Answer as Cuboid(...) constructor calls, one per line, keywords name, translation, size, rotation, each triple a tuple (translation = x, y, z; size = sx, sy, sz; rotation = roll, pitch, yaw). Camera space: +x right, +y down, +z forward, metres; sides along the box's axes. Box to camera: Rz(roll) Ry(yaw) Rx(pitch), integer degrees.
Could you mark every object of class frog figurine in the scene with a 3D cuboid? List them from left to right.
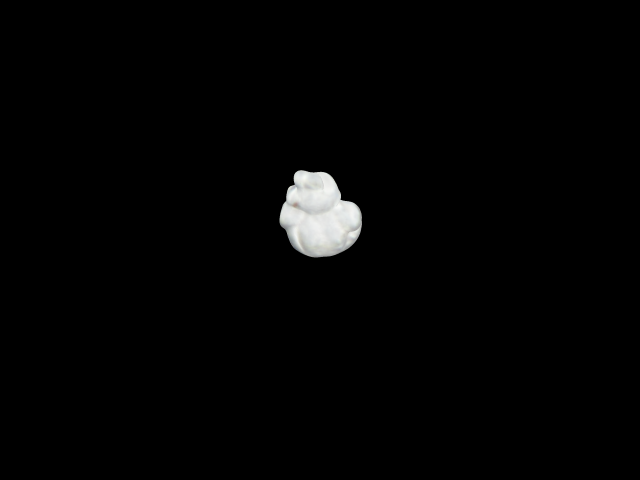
Cuboid(name="frog figurine", translation=(0.003, -0.043, 0.850), size=(0.137, 0.125, 0.156), rotation=(11, -22, 5))
